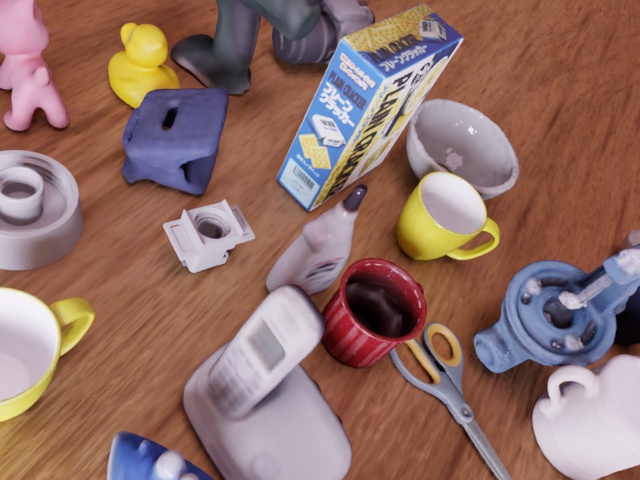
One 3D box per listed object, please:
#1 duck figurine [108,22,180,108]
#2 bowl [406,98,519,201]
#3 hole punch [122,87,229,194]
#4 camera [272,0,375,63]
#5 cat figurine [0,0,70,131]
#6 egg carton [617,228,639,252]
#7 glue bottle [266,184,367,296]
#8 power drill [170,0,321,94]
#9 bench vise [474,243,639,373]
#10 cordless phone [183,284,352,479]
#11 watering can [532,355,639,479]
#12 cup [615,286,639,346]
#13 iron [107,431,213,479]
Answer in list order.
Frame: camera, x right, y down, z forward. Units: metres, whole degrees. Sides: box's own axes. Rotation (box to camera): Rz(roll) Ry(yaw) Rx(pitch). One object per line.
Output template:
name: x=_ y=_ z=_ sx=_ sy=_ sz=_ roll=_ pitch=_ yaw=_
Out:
duck figurine: x=-0.199 y=-0.205 z=0.667 sx=0.078 sy=0.086 sz=0.104 roll=-32 pitch=74 yaw=-38
bowl: x=0.182 y=-0.110 z=0.785 sx=0.168 sy=0.074 sz=0.167 roll=13 pitch=52 yaw=-17
hole punch: x=-0.156 y=-0.117 z=0.620 sx=0.101 sy=0.091 sz=0.108 roll=15 pitch=52 yaw=-15
camera: x=-0.001 y=-0.311 z=0.825 sx=0.137 sy=0.100 sz=0.143 roll=-14 pitch=64 yaw=-32
cat figurine: x=-0.305 y=-0.196 z=0.589 sx=0.067 sy=0.117 sz=0.127 roll=-18 pitch=66 yaw=-33
egg carton: x=0.504 y=0.050 z=0.825 sx=0.107 sy=0.069 sz=0.150 roll=-2 pitch=58 yaw=-26
glue bottle: x=0.005 y=0.002 z=0.557 sx=0.078 sy=0.173 sz=0.037 roll=-18 pitch=66 yaw=-34
power drill: x=-0.113 y=-0.291 z=0.688 sx=0.229 sy=0.208 sz=0.076 roll=38 pitch=50 yaw=4
bench vise: x=0.288 y=0.051 z=0.624 sx=0.121 sy=0.219 sz=0.208 roll=47 pitch=51 yaw=12
cordless phone: x=-0.027 y=0.127 z=0.445 sx=0.094 sy=0.185 sz=0.147 roll=-29 pitch=72 yaw=-37
watering can: x=0.320 y=0.168 z=0.572 sx=0.173 sy=0.194 sz=0.101 roll=10 pitch=53 yaw=-18
cup: x=0.427 y=0.097 z=0.738 sx=0.118 sy=0.095 sz=0.091 roll=14 pitch=52 yaw=-16
iron: x=-0.070 y=0.223 z=0.384 sx=0.119 sy=0.141 sz=0.258 roll=-25 pitch=70 yaw=-36
